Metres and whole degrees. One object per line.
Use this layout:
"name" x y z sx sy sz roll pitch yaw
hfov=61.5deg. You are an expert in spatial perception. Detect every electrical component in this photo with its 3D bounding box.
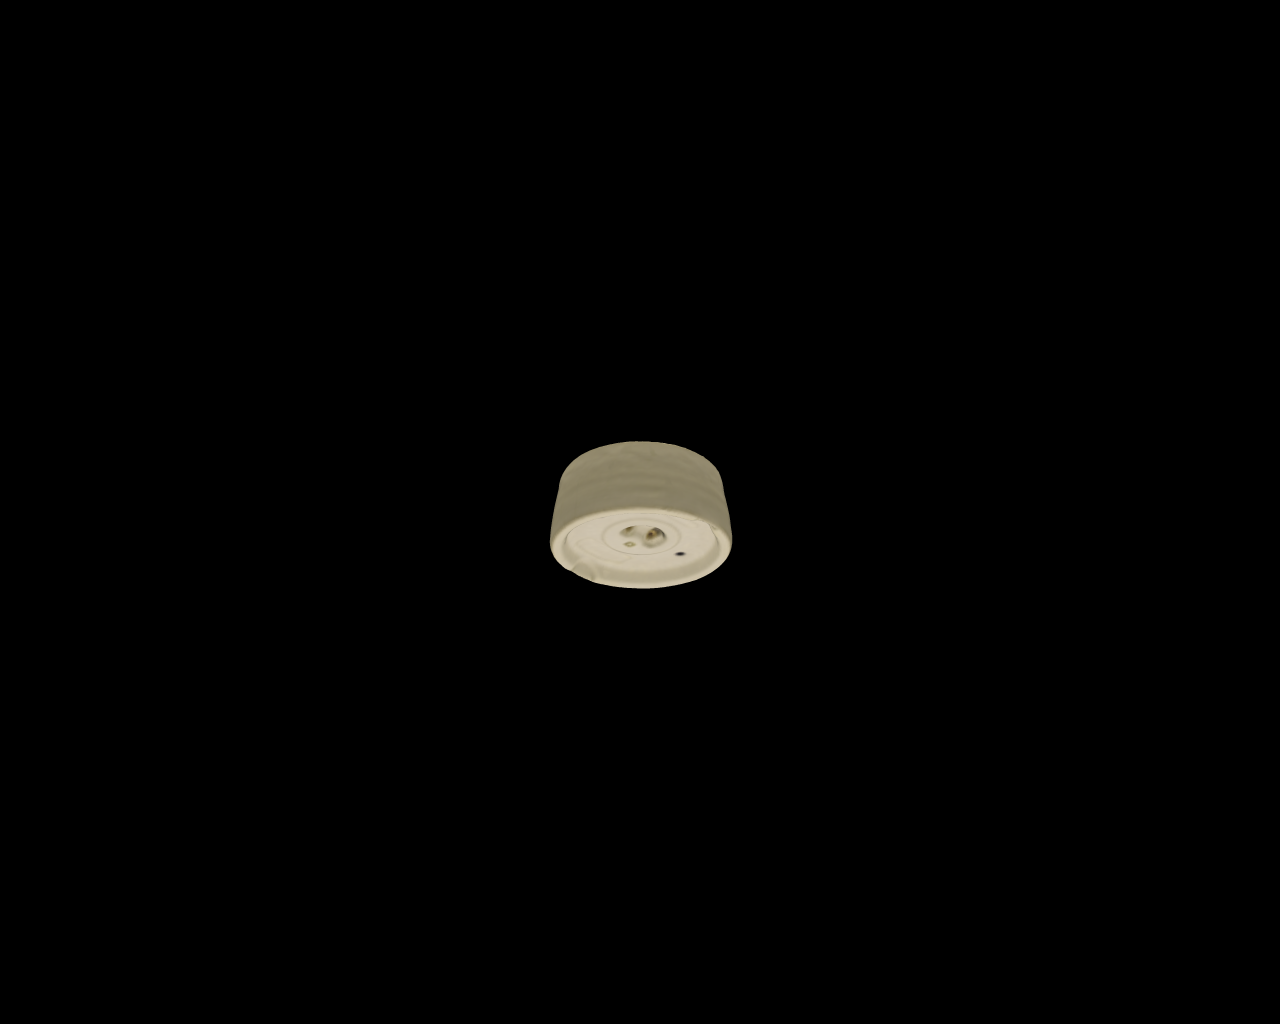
"electrical component" 0.001 -0.003 0.650 0.108 0.060 0.108 0 -29 0
